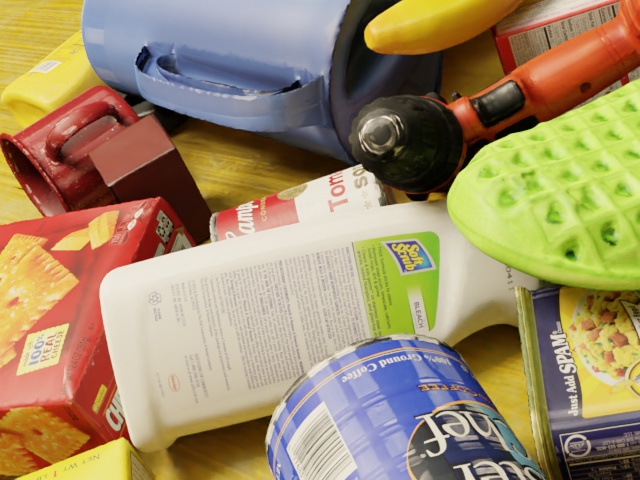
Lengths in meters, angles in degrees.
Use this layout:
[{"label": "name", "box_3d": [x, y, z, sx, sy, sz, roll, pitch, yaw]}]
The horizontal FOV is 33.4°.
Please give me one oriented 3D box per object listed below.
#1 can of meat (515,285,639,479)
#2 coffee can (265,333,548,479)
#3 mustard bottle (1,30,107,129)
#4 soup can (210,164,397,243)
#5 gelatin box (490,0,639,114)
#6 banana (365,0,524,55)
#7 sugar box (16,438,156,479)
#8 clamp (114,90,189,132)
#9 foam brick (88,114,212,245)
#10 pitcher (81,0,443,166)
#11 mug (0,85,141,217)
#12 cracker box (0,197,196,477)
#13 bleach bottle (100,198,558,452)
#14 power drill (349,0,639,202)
[{"label": "can of meat", "box_3d": [0.137, 0.061, 0.479, 0.084, 0.057, 0.102, -12, 41, 14]}, {"label": "coffee can", "box_3d": [0.047, 0.119, 0.427, 0.103, 0.102, 0.140, -29, 38, -3]}, {"label": "mustard bottle", "box_3d": [-0.176, -0.163, 0.910, 0.096, 0.058, 0.191, 11, 51, 50]}, {"label": "soup can", "box_3d": [-0.004, 0.001, 0.619, 0.102, 0.068, 0.068, -18, 39, 9]}, {"label": "gelatin box", "box_3d": [0.156, -0.114, 0.653, 0.089, 0.073, 0.030, -17, 38, 13]}, {"label": "banana", "box_3d": [0.100, -0.168, 0.641, 0.069, 0.037, 0.197, 30, 64, 8]}, {"label": "sugar box", "box_3d": [-0.119, 0.184, 0.495, 0.093, 0.048, 0.176, -23, 37, 4]}, {"label": "clamp", "box_3d": [-0.100, -0.129, 0.846, 0.171, 0.039, 0.120, -48, 38, -18]}, {"label": "foam brick", "box_3d": [-0.110, -0.032, 0.709, 0.051, 0.078, 0.053, -30, 38, -7]}, {"label": "pitcher", "box_3d": [-0.052, -0.130, 0.717, 0.243, 0.149, 0.145, 16, 81, 34]}, {"label": "mug", "box_3d": [-0.166, -0.062, 0.752, 0.081, 0.117, 0.093, -37, 77, -21]}, {"label": "cracker box", "box_3d": [-0.195, 0.061, 0.656, 0.214, 0.072, 0.164, -8, 41, 23]}, {"label": "bleach bottle", "box_3d": [0.019, 0.037, 0.556, 0.251, 0.102, 0.068, -12, 5, 5]}, {"label": "power drill", "box_3d": [0.111, -0.083, 0.561, 0.188, 0.057, 0.184, -28, -5, 16]}]
